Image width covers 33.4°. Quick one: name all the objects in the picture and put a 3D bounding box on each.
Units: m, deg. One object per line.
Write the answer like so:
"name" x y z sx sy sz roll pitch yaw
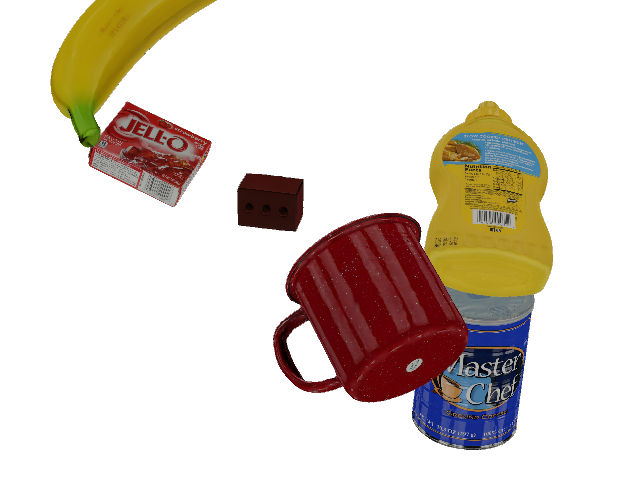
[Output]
"coffee can" 0.142 0.110 1.008 0.103 0.140 0.103 2 25 -1
"banana" -0.078 -0.121 0.562 0.070 0.197 0.037 31 -27 19
"foam brick" -0.063 -0.049 1.347 0.078 0.053 0.051 6 28 9
"mustard bottle" 0.136 -0.045 0.868 0.096 0.191 0.058 7 -41 2
"gelatin box" -0.154 -0.079 0.964 0.089 0.030 0.073 26 44 0
"mug" 0.026 0.049 0.645 0.117 0.081 0.093 -29 -29 3
